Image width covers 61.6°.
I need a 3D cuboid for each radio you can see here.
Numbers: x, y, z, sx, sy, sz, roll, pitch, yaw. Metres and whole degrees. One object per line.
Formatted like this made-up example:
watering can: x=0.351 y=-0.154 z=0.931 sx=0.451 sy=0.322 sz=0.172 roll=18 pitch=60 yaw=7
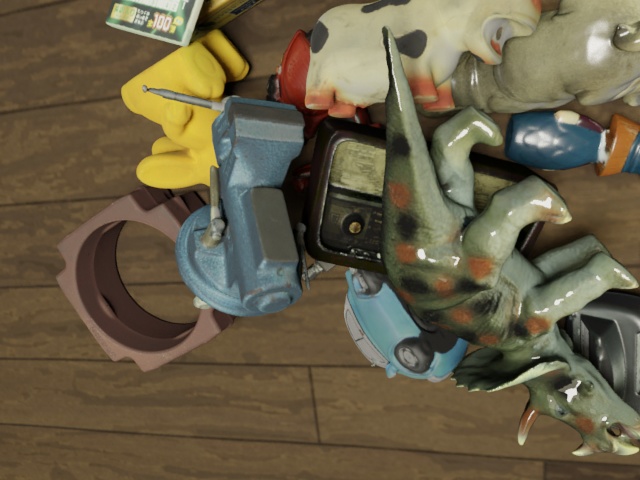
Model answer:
radio: x=0.099 y=-0.030 z=0.535 sx=0.230 sy=0.073 sz=0.131 roll=12 pitch=112 yaw=-10

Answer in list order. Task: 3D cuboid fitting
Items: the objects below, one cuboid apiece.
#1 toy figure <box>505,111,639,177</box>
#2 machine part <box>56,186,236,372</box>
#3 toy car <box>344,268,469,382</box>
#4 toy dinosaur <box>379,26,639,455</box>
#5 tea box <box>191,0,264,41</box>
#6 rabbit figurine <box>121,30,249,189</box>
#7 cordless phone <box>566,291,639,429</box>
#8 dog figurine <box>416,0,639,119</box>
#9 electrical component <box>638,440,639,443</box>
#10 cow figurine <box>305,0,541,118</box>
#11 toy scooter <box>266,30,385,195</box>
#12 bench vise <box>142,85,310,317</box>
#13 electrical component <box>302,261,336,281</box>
toy figure: x=0.261 y=-0.093 z=0.517 sx=0.155 sy=0.064 sz=0.058 roll=8 pitch=78 yaw=10
machine part: x=-0.208 y=0.046 z=0.676 sx=0.201 sy=0.087 sz=0.201 roll=-30 pitch=98 yaw=22
toy car: x=0.080 y=0.090 z=0.603 sx=0.161 sy=0.109 sz=0.103 roll=51 pitch=130 yaw=6
toy dinosaur: x=0.133 y=0.027 z=0.465 sx=0.404 sy=0.131 sz=0.192 roll=40 pitch=110 yaw=-16
tea box: x=-0.104 y=-0.288 z=0.555 sx=0.170 sy=0.068 sz=0.098 roll=-25 pitch=97 yaw=20
rabbit figurine: x=-0.131 y=-0.117 z=0.593 sx=0.162 sy=0.122 sz=0.173 roll=-30 pitch=116 yaw=15
cordless phone: x=0.359 y=0.123 z=0.557 sx=0.184 sy=0.089 sz=0.146 roll=-6 pitch=104 yaw=5
dog figurine: x=0.168 y=-0.151 z=0.471 sx=0.191 sy=0.172 sz=0.121 roll=-13 pitch=91 yaw=12
electrical component: x=0.402 y=0.211 z=0.562 sx=0.119 sy=0.075 sz=0.047 roll=-8 pitch=105 yaw=21
cow figurine: x=0.080 y=-0.173 z=0.447 sx=0.195 sy=0.085 sz=0.127 roll=2 pitch=96 yaw=33
toy scooter: x=0.002 y=-0.122 z=0.574 sx=0.135 sy=0.075 sz=0.183 roll=-31 pitch=101 yaw=21
bench vise: x=-0.087 y=-0.013 z=0.515 sx=0.224 sy=0.129 sz=0.240 roll=64 pitch=144 yaw=21
electrical component: x=0.000 y=-0.002 z=0.625 sx=0.102 sy=0.045 sz=0.078 roll=-32 pitch=94 yaw=22
